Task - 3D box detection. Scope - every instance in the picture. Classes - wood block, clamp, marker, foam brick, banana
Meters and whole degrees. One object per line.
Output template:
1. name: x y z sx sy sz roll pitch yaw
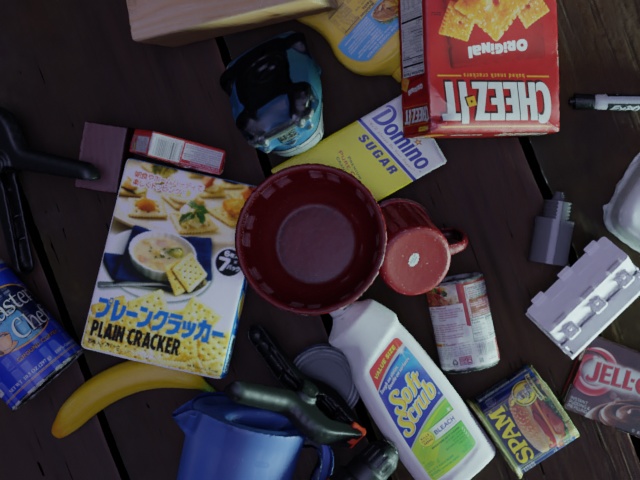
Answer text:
1. wood block: -0.097 -0.272 1.139 0.206 0.090 0.090 -8 92 23
2. clamp: -0.025 0.163 1.163 0.171 0.120 0.039 34 127 -19
3. clamp: -0.355 -0.074 1.202 0.210 0.036 0.165 40 112 15
4. marker: 0.340 -0.155 1.199 0.121 0.020 0.020 1 92 2
5. foam brick: -0.241 -0.092 1.204 0.051 0.053 0.078 10 93 1
6. banana: -0.219 0.173 1.221 0.198 0.037 0.069 -14 89 2

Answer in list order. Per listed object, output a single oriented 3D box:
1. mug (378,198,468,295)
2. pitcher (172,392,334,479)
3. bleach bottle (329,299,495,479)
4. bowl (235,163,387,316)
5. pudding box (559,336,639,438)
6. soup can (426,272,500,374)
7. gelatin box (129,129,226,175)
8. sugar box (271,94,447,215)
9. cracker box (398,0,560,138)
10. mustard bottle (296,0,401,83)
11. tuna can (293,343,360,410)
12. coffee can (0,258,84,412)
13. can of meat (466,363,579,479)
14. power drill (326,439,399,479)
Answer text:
1. mug: 0.105 0.008 1.171 0.117 0.081 0.093 -7 111 -10
2. pitcher: -0.095 0.302 1.183 0.149 0.144 0.243 18 97 31
3. bleach bottle: 0.083 0.163 1.177 0.102 0.068 0.251 -39 100 -4
4. bowl: -0.008 0.001 1.145 0.162 0.055 0.162 -1 83 7
5. pudding box: 0.339 0.166 1.202 0.113 0.039 0.090 21 92 1
6. soup can: 0.159 0.092 1.191 0.068 0.068 0.102 -12 92 2
7. gelatin box: -0.157 -0.097 1.176 0.089 0.073 0.030 14 92 -26
8. sugar box: 0.043 -0.083 1.199 0.176 0.048 0.093 -30 92 4
9. cracker box: 0.172 -0.219 1.151 0.164 0.072 0.214 -3 91 -21
10. mustard bottle: 0.048 -0.240 1.185 0.191 0.058 0.096 43 95 0
11. tuna can: 0.005 0.161 1.215 0.086 0.034 0.086 0 92 2
12. coffee can: -0.349 0.106 1.190 0.103 0.103 0.140 -42 91 3
13. can of meat: 0.228 0.202 1.199 0.084 0.057 0.102 -34 91 0
14. power drill: 0.056 0.331 1.175 0.184 0.057 0.187 -44 113 -3
